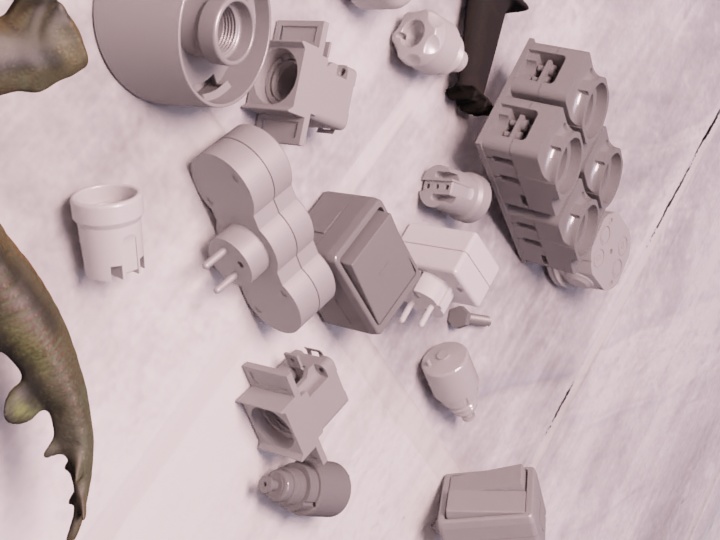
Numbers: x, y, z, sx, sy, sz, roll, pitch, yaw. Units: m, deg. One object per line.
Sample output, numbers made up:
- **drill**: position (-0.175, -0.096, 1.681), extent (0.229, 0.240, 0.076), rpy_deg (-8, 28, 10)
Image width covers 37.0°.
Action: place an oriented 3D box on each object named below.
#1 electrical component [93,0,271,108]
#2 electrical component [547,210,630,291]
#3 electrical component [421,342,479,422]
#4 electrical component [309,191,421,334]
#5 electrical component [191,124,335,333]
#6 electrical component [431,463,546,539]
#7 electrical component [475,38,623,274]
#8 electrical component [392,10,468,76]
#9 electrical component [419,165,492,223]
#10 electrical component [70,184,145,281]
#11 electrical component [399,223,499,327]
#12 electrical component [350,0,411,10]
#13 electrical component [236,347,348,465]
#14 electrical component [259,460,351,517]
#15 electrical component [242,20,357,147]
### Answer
- **electrical component**: position (-0.099, -0.144, 0.631), extent (0.099, 0.064, 0.099), rpy_deg (-37, 134, -51)
- **electrical component**: position (0.213, -0.021, 1.007), extent (0.080, 0.051, 0.080), rpy_deg (-14, 108, -47)
- **electrical component**: position (0.079, 0.095, 0.887), extent (0.040, 0.040, 0.078), rpy_deg (-48, 131, -31)
- **electrical component**: position (0.000, 0.000, 0.760), extent (0.061, 0.061, 0.096), rpy_deg (-53, 133, -27)
- **electrical component**: position (-0.071, -0.015, 0.682), extent (0.074, 0.052, 0.138), rpy_deg (-44, 128, -34)
- **electrical component**: position (0.105, 0.206, 0.907), extent (0.061, 0.096, 0.061), rpy_deg (-72, 150, -56)
- **electrical component**: position (0.166, -0.088, 0.900), extent (0.105, 0.060, 0.186), rpy_deg (-62, 150, -19)
- **electrical component**: position (0.057, -0.166, 0.802), extent (0.062, 0.043, 0.043), rpy_deg (17, 86, -50)
- **electrical component**: position (0.075, -0.061, 0.850), extent (0.046, 0.040, 0.040), rpy_deg (15, 87, -43)
- **electrical component**: position (-0.142, -0.021, 0.611), extent (0.040, 0.040, 0.046), rpy_deg (-25, 123, -43)
- **electrical component**: position (0.056, 0.011, 0.823), extent (0.076, 0.066, 0.047), rpy_deg (-59, 136, -22)
- **electrical component**: position (0.021, -0.229, 0.739), extent (0.059, 0.054, 0.095), rpy_deg (41, 67, -45)
- **electrical component**: position (-0.044, 0.091, 0.745), extent (0.064, 0.042, 0.081), rpy_deg (-44, 129, -36)
- **electrical component**: position (-0.041, 0.154, 0.764), extent (0.078, 0.040, 0.040), rpy_deg (18, 85, -49)
- **electrical component**: position (-0.037, -0.120, 0.706), extent (0.064, 0.042, 0.081), rpy_deg (13, 90, -51)
